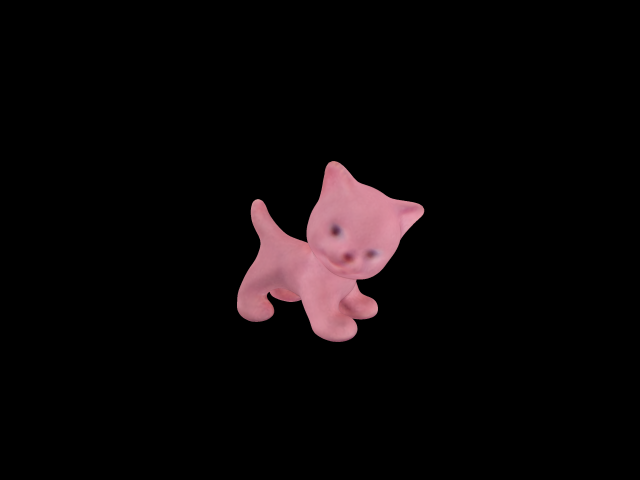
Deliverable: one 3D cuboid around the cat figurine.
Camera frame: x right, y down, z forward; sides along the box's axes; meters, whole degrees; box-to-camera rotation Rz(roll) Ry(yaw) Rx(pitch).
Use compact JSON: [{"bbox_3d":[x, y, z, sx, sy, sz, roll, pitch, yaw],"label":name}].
[{"bbox_3d":[0.004,0.001,0.400,0.127,0.118,0.067,8,18,27],"label":"cat figurine"}]
